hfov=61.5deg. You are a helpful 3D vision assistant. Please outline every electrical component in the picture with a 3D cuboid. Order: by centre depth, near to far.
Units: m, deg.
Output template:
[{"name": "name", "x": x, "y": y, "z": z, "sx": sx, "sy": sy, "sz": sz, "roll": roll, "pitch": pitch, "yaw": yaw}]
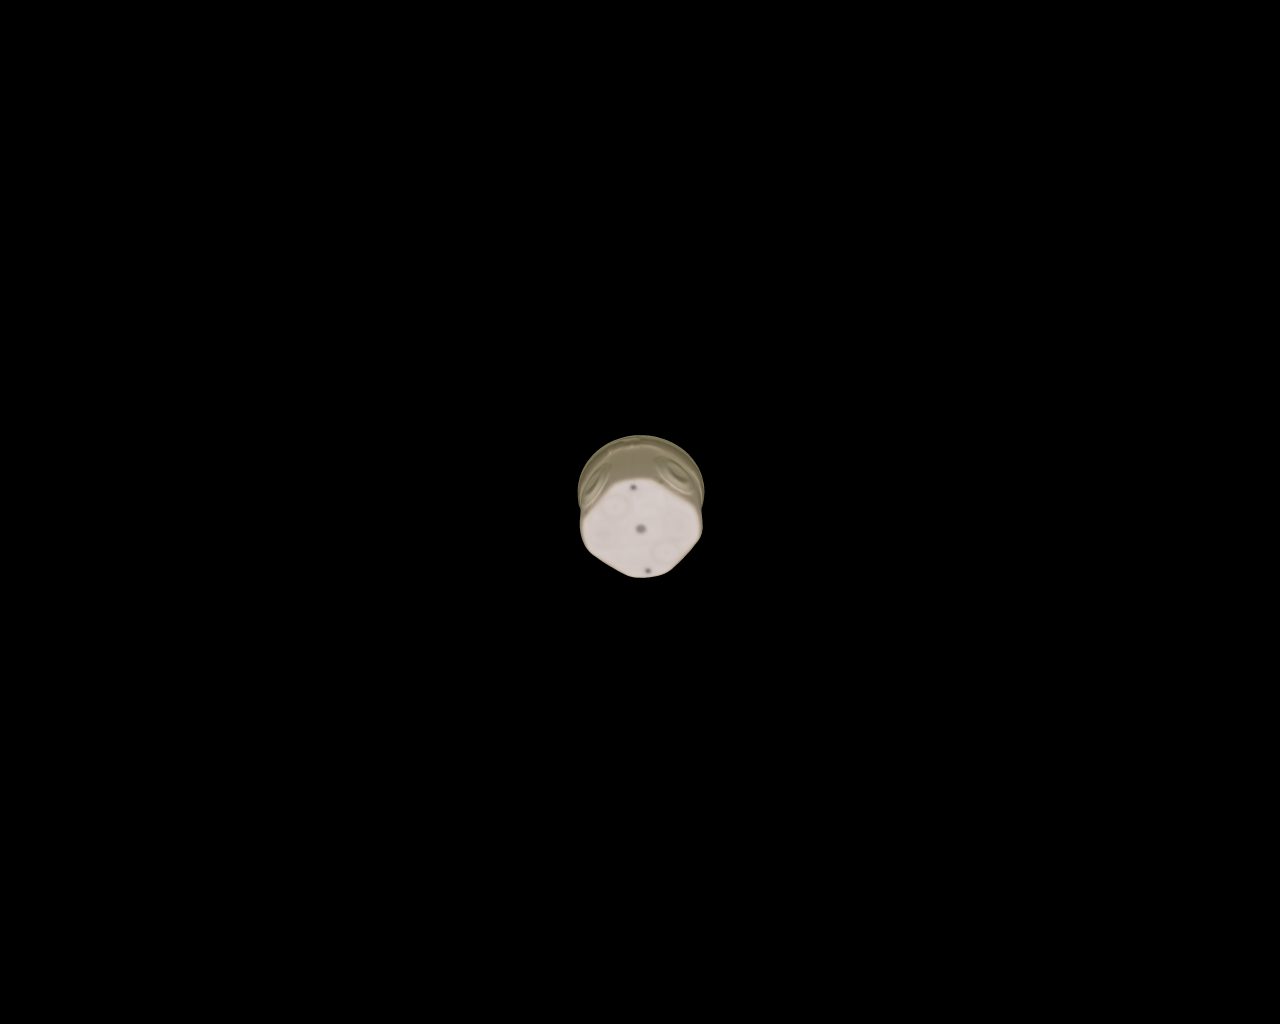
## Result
[{"name": "electrical component", "x": 0.001, "y": -0.003, "z": 0.650, "sx": 0.080, "sy": 0.080, "sz": 0.051, "roll": 0, "pitch": 31, "yaw": 0}]
